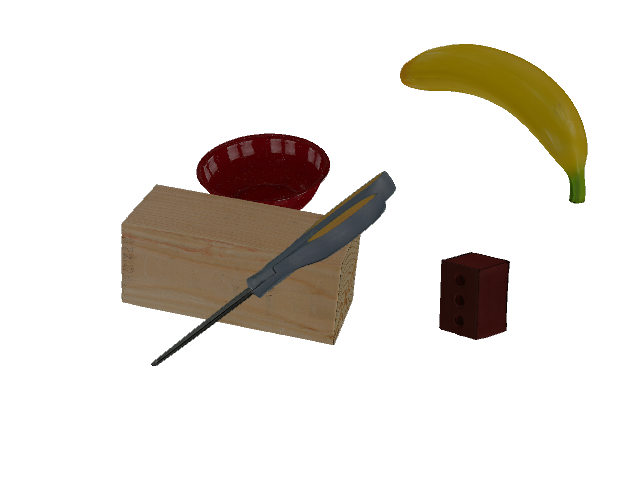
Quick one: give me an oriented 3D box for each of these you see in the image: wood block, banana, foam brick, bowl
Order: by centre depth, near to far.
[{"bbox_3d":[0.131,-0.105,0.789,0.037,0.070,0.198,3,31,-44],"label":"banana"},{"bbox_3d":[-0.074,0.021,1.004,0.206,0.090,0.090,11,29,10],"label":"wood block"},{"bbox_3d":[0.159,0.057,1.107,0.051,0.078,0.053,-14,20,-42],"label":"foam brick"},{"bbox_3d":[-0.068,-0.068,1.298,0.162,0.055,0.162,-2,34,1],"label":"bowl"}]

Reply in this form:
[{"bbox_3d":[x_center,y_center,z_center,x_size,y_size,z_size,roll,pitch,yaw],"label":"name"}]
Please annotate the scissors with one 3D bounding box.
[{"bbox_3d":[-0.029,0.023,0.683,0.201,0.016,0.096,-40,8,-5],"label":"scissors"}]
